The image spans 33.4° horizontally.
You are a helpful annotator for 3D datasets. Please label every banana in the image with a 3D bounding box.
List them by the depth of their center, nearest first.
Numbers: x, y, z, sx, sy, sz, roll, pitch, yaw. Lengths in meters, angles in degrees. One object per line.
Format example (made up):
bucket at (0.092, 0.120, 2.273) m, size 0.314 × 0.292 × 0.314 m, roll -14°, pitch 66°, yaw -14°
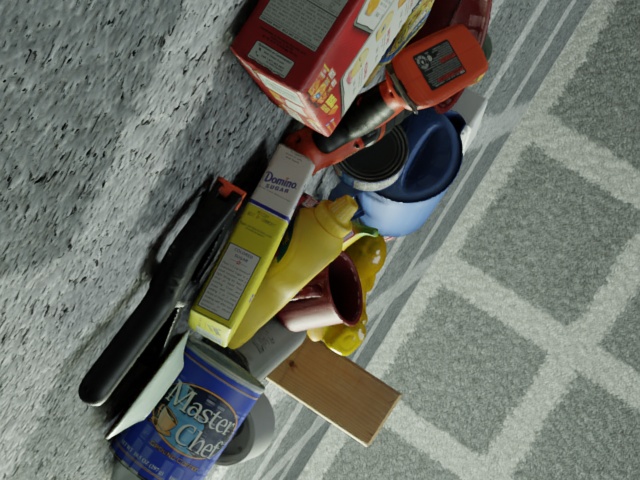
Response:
banana at (0.007, 0.042, 1.345) m, size 0.037 × 0.070 × 0.198 m, roll -13°, pitch 141°, yaw -40°

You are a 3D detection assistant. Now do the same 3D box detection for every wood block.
wood block at (0.011, 0.208, 1.574) m, size 0.091 × 0.206 × 0.090 m, roll -56°, pitch 169°, yaw -3°

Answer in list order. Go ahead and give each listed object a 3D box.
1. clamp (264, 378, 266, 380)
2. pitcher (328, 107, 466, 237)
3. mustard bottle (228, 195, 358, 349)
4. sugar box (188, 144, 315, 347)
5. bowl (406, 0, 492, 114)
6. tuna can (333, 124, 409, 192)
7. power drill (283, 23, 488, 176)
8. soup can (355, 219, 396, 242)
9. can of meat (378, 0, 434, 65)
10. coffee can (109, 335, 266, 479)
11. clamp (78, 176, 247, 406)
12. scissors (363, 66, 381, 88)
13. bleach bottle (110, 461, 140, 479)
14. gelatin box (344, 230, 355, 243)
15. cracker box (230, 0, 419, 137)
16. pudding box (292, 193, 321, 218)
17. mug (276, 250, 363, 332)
clamp at (-0.092, 0.187, 1.507) m, size 0.171 × 0.039 × 0.120 m, roll -53°, pitch 172°, yaw -19°
pitcher at (0.092, -0.076, 1.360) m, size 0.243 × 0.149 × 0.145 m, roll 91°, pitch 9°, yaw -76°
mustard bottle at (-0.033, 0.023, 1.069) m, size 0.192 × 0.058 × 0.096 m, roll -43°, pitch -165°, yaw 23°
sugar box at (-0.062, 0.006, 0.983) m, size 0.176 × 0.048 × 0.093 m, roll -61°, pitch 180°, yaw -17°
bowl at (0.142, -0.230, 1.230) m, size 0.162 × 0.055 × 0.162 m, roll -52°, pitch 156°, yaw -36°
tuna can at (0.055, -0.098, 1.196) m, size 0.086 × 0.086 × 0.034 m, roll -54°, pitch 170°, yaw -16°
power drill at (0.071, -0.135, 1.018) m, size 0.184 × 0.057 × 0.188 m, roll -35°, pitch -178°, yaw -38°
soup can at (0.087, -0.033, 1.591) m, size 0.068 × 0.068 × 0.102 m, roll -58°, pitch 169°, yaw 5°
can of meat at (0.070, -0.221, 0.979) m, size 0.102 × 0.057 × 0.084 m, roll -49°, pitch 169°, yaw -32°
coffee can at (-0.137, 0.184, 1.111) m, size 0.140 × 0.103 × 0.103 m, roll -56°, pitch 170°, yaw -3°
clamp at (-0.128, 0.044, 0.901) m, size 0.210 × 0.036 × 0.164 m, roll -59°, pitch 176°, yaw 16°
scissors at (0.077, -0.229, 1.093) m, size 0.202 × 0.016 × 0.096 m, roll -58°, pitch 171°, yaw 9°
bleach bottle at (-0.185, 0.274, 1.282) m, size 0.102 × 0.068 × 0.251 m, roll -55°, pitch 172°, yaw -12°
gelatin box at (-0.008, 0.002, 1.260) m, size 0.073 × 0.030 × 0.089 m, roll -19°, pitch -173°, yaw 26°
cracker box at (0.027, -0.197, 0.811) m, size 0.214 × 0.072 × 0.164 m, roll -58°, pitch 170°, yaw 0°
pudding box at (-0.047, 0.008, 1.174) m, size 0.114 × 0.039 × 0.089 m, roll -62°, pitch 169°, yaw 28°
mug at (-0.010, 0.064, 1.263) m, size 0.082 × 0.093 × 0.117 m, roll -13°, pitch 176°, yaw 26°
